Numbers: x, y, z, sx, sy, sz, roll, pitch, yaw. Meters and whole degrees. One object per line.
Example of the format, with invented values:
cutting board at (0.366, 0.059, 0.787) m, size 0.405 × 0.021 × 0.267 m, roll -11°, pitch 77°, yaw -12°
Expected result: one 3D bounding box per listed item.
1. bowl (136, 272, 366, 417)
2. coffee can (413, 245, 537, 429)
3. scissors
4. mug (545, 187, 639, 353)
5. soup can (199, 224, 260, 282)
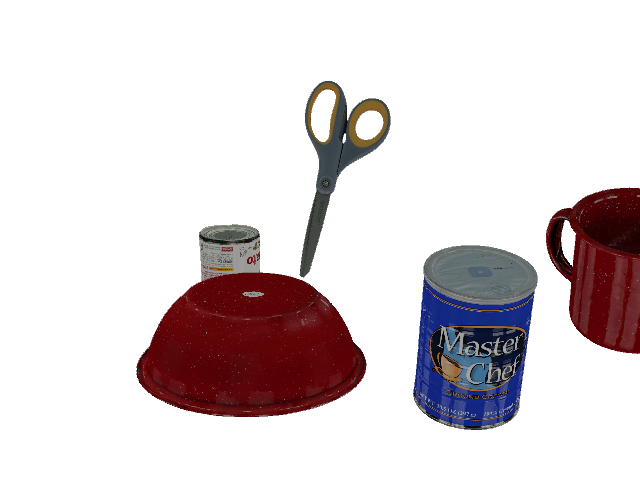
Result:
bowl at (-0.047, 0.062, 0.742) m, size 0.162 × 0.055 × 0.162 m, roll 0°, pitch 18°, yaw 0°
coffee can at (0.142, 0.089, 0.994) m, size 0.103 × 0.140 × 0.103 m, roll 1°, pitch 27°, yaw -1°
scissors at (0.025, -0.064, 1.072) m, size 0.096 × 0.202 × 0.016 m, roll -2°, pitch -11°, yaw 1°
mug at (0.202, 0.018, 0.723) m, size 0.117 × 0.081 × 0.093 m, roll 25°, pitch 41°, yaw 38°
soup can at (-0.100, 0.039, 1.172) m, size 0.068 × 0.102 × 0.068 m, roll 1°, pitch 16°, yaw 0°
